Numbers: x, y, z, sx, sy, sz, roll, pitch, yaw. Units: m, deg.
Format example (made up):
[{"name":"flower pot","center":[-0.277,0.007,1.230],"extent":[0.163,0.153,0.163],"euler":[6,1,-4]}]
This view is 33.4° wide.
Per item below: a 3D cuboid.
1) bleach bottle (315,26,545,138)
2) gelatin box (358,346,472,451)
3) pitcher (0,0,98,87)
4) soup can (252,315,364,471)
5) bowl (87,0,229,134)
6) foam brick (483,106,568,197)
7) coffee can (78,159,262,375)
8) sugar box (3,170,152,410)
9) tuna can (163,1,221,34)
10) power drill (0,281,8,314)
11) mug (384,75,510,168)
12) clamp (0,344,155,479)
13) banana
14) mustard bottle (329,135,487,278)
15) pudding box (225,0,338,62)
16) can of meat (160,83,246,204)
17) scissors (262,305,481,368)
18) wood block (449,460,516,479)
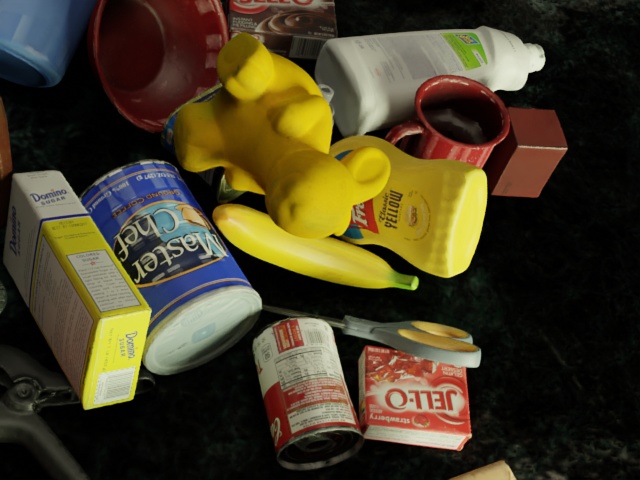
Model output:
[{"name":"bleach bottle","center":[0.125,-0.168,1.088],"extent":[0.250,0.068,0.102],"euler":[-11,59,-26]},{"name":"gelatin box","center":[0.076,0.128,0.869],"extent":[0.089,0.030,0.073],"euler":[8,52,-9]},{"name":"pitcher","center":[-0.239,-0.263,0.983],"extent":[0.149,0.145,0.243],"euler":[23,77,-14]},{"name":"soup can","center":[-0.011,0.118,0.828],"extent":[0.068,0.069,0.102],"euler":[-4,55,-18]},{"name":"bowl","center":[-0.159,-0.180,0.986],"extent":[0.055,0.162,0.161],"euler":[8,40,40]},{"name":"foam brick","center":[0.196,-0.085,1.033],"extent":[0.053,0.078,0.051],"euler":[3,55,-14]},{"name":"coffee can","center":[-0.124,0.021,0.848],"extent":[0.102,0.103,0.140],"euler":[-20,61,-28]},{"name":"sugar box","center":[-0.187,0.033,0.802],"extent":[0.048,0.093,0.176],"euler":[-7,42,-32]},{"name":"tuna can","center":[-0.143,-0.227,1.074],"extent":[0.086,0.034,0.086],"euler":[8,52,-10]},{"name":"power drill","center":[-0.279,0.106,0.696],"extent":[0.057,0.184,0.187],"euler":[3,90,27]},{"name":"mug","center":[0.112,-0.094,1.014],"extent":[0.117,0.082,0.093],"euler":[-12,58,-24]},{"name":"clamp","center":[-0.210,0.116,0.794],"extent":[0.171,0.039,0.120],"euler":[28,42,4]},{"name":"banana","center":[-0.012,0.005,0.900],"extent":[0.197,0.070,0.037],"euler":[18,71,-27]},{"name":"mustard bottle","center":[0.049,-0.040,0.939],"extent":[0.192,0.096,0.058],"euler":[21,23,32]},{"name":"pudding box","center":[-0.041,-0.230,1.102],"extent":[0.113,0.039,0.090],"euler":[5,52,-12]},{"name":"can of meat","center":[-0.082,-0.093,0.976],"extent":[0.084,0.057,0.101],"euler":[42,54,18]},{"name":"scissors","center":[0.043,0.072,0.903],"extent":[0.202,0.016,0.096],"euler":[14,10,22]},{"name":"wood block","center":[0.050,0.238,0.741],"extent":[0.205,0.090,0.091],"euler":[-13,59,-24]}]
